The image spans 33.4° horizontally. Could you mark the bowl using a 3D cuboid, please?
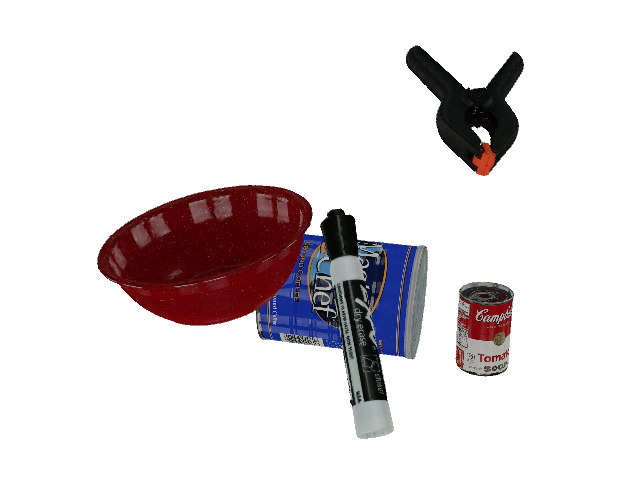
[{"bbox_3d":[-0.079,0.017,0.793,0.162,0.055,0.162,-11,25,5],"label":"bowl"}]

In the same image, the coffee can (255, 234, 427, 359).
[{"bbox_3d":[0.022,0.048,0.970,0.140,0.103,0.102,6,1,10],"label":"coffee can"}]

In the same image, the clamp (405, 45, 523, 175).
[{"bbox_3d":[0.140,-0.135,1.043,0.120,0.039,0.171,5,45,4],"label":"clamp"}]

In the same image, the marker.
[{"bbox_3d":[0.018,0.040,0.550,0.020,0.121,0.020,-9,-20,-3],"label":"marker"}]

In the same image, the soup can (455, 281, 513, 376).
[{"bbox_3d":[0.207,0.112,1.350,0.068,0.102,0.068,0,20,0],"label":"soup can"}]
